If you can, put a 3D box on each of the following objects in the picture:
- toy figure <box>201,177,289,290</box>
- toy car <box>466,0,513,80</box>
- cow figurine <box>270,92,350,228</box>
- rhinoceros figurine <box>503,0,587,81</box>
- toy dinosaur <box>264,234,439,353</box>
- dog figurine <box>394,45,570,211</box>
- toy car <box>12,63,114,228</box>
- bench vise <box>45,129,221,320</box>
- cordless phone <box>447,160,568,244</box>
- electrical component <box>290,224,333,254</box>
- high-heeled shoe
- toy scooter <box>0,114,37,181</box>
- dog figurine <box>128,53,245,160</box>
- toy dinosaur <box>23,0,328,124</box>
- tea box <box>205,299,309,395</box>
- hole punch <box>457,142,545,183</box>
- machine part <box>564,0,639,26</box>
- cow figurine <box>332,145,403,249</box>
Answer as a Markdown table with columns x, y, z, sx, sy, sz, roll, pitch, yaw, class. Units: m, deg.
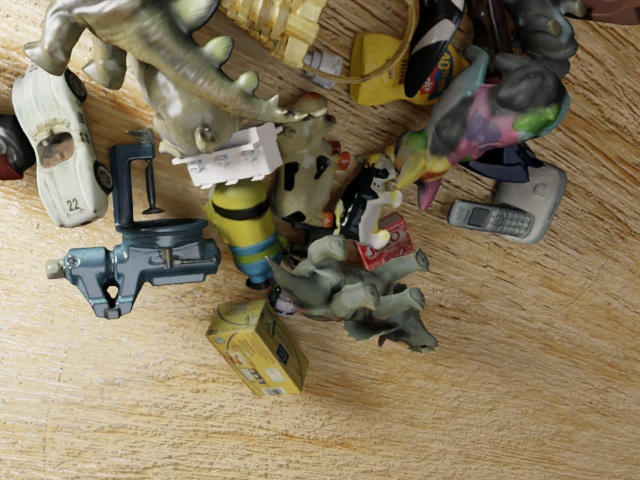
| x | y | z | sx | sy | sz | roll | pitch | yaw | class |
| --- | --- | --- | --- | --- | --- | --- | --- | --- | --- |
| -0.098 | -0.014 | 0.777 | 0.082 | 0.089 | 0.180 | -40 | 121 | -48 | toy figure |
| 0.238 | -0.296 | 0.759 | 0.053 | 0.089 | 0.201 | -30 | 125 | -6 | toy car |
| -0.027 | -0.114 | 0.763 | 0.127 | 0.086 | 0.194 | 1 | 121 | -23 | cow figurine |
| 0.307 | -0.309 | 0.766 | 0.073 | 0.112 | 0.190 | -48 | 114 | -15 | rhinoceros figurine |
| 0.035 | 0.082 | 0.818 | 0.404 | 0.131 | 0.192 | 18 | 142 | -36 | toy dinosaur |
| 0.199 | -0.135 | 0.725 | 0.108 | 0.192 | 0.219 | 31 | 94 | -47 | dog figurine |
| -0.299 | -0.113 | 0.621 | 0.074 | 0.056 | 0.201 | -19 | 86 | 13 | toy car |
| -0.247 | -0.025 | 0.711 | 0.224 | 0.129 | 0.240 | -3 | 98 | -9 | bench vise |
| 0.309 | -0.075 | 0.914 | 0.184 | 0.089 | 0.146 | 6 | 115 | -19 | cordless phone |
| -0.002 | -0.003 | 0.849 | 0.094 | 0.021 | 0.063 | 8 | 79 | -26 | electrical component |
| 0.115 | -0.321 | 0.682 | 0.145 | 0.086 | 0.248 | 23 | 99 | -2 | high-heeled shoe |
| -0.421 | -0.135 | 0.602 | 0.135 | 0.075 | 0.183 | -24 | 120 | -7 | toy scooter |
| -0.173 | -0.203 | 0.608 | 0.121 | 0.173 | 0.190 | -35 | 132 | -13 | dog figurine |
| -0.201 | -0.245 | 0.518 | 0.471 | 0.105 | 0.198 | 45 | 112 | -4 | toy dinosaur |
| -0.099 | 0.179 | 0.880 | 0.098 | 0.068 | 0.169 | -9 | 128 | 24 | tea box |
| 0.267 | -0.132 | 0.839 | 0.115 | 0.142 | 0.092 | 39 | 97 | -19 | hole punch |
| 0.357 | -0.385 | 0.687 | 0.087 | 0.201 | 0.201 | -42 | 123 | 2 | machine part |
| 0.073 | -0.073 | 0.822 | 0.098 | 0.068 | 0.167 | 14 | 96 | -31 | cow figurine |
